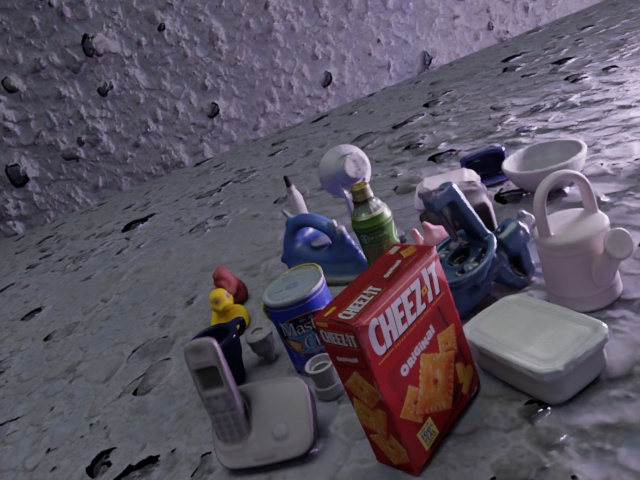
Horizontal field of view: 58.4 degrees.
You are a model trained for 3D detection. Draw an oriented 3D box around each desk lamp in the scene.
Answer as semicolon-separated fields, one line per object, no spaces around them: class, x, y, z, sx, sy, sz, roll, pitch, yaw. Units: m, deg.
desk lamp;0.086;-0.102;1.255;0.118;0.214;0.203;-25;21;-6

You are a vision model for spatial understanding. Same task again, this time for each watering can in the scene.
watering can;0.354;-0.005;0.789;0.101;0.194;0.172;-35;25;-29

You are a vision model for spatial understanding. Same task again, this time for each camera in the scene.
camera;0.265;-0.060;1.137;0.136;0.101;0.143;-20;21;7

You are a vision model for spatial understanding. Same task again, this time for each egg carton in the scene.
egg carton;0.282;-0.104;1.268;0.150;0.069;0.107;-15;23;19

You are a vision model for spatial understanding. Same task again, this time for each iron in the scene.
iron;0.011;0.004;1.177;0.119;0.142;0.257;-35;25;-30

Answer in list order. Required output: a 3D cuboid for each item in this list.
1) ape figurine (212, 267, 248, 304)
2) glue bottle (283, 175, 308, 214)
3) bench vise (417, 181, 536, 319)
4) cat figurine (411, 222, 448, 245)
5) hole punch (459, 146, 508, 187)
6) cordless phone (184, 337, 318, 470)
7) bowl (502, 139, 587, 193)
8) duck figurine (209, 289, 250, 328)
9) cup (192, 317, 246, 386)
ape figurine;-0.200;0.099;1.226;0.076;0.092;0.077;-27;22;-13
glue bottle;-0.052;-0.080;1.394;0.037;0.173;0.078;-22;21;2
bench vise;0.230;-0.008;0.883;0.208;0.220;0.121;-36;25;-31
cat figurine;0.201;0.012;1.005;0.067;0.118;0.127;-28;22;-15
hole punch;0.375;-0.176;1.319;0.108;0.091;0.101;-16;22;15
cordless phone;-0.091;0.201;0.747;0.147;0.185;0.094;-17;22;13
bowl;0.464;-0.142;1.175;0.167;0.075;0.167;-19;21;8
duck figurine;-0.192;0.135;1.140;0.078;0.086;0.104;-31;23;-22
cup;-0.155;0.192;0.956;0.091;0.095;0.118;-1;30;43
